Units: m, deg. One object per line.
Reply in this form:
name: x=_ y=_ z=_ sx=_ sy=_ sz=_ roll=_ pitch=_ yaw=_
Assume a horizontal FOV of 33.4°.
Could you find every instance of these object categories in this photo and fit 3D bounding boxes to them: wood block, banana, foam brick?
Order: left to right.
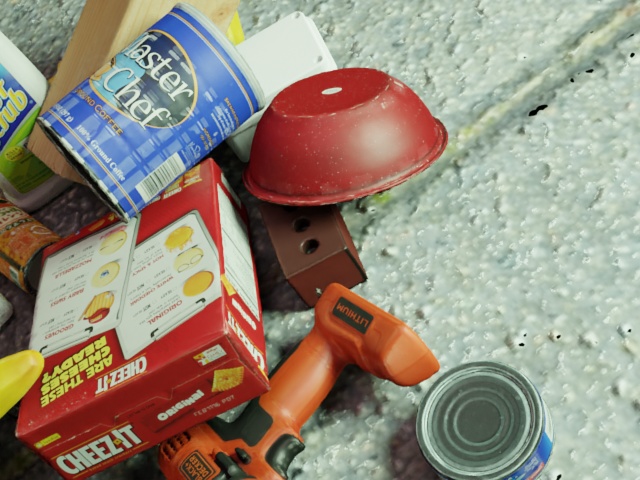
banana: x=-0.254 y=0.151 z=0.705 sx=0.070 sy=0.037 sz=0.197 roll=20 pitch=72 yaw=40
wood block: x=-0.154 y=-0.146 z=0.889 sx=0.091 sy=0.090 sz=0.206 roll=34 pitch=102 yaw=51
foam brick: x=-0.005 y=0.001 z=0.804 sx=0.053 sy=0.051 sz=0.078 roll=-28 pitch=52 yaw=6

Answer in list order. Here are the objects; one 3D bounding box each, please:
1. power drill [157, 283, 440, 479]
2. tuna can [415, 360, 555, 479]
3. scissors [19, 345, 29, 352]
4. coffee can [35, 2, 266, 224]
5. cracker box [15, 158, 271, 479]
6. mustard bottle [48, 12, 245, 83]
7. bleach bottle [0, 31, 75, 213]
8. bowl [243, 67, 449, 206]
power drill: x=-0.011 y=0.125 z=0.702 sx=0.187 sy=0.057 sz=0.185 roll=-45 pitch=35 yaw=-10
tuna can: x=0.106 y=0.121 z=0.687 sx=0.086 sy=0.033 sz=0.086 roll=-12 pitch=56 yaw=18
scissors: x=-0.286 y=0.154 z=0.809 sx=0.202 sy=0.016 sz=0.096 roll=-26 pitch=56 yaw=8
coffee can: x=-0.126 y=-0.096 z=0.804 sx=0.140 sy=0.102 sz=0.103 roll=-42 pitch=52 yaw=-10
cracker box: x=-0.127 y=0.054 z=0.782 sx=0.164 sy=0.072 sz=0.214 roll=-27 pitch=35 yaw=11
mustard bottle: x=-0.168 y=-0.176 z=0.988 sx=0.192 sy=0.058 sz=0.096 roll=-22 pitch=67 yaw=12
bleach bottle: x=-0.292 y=-0.127 z=0.895 sx=0.102 sy=0.250 sz=0.068 roll=-36 pitch=52 yaw=1
bowl: x=0.013 y=-0.088 z=0.805 sx=0.162 sy=0.055 sz=0.162 roll=-11 pitch=28 yaw=6
